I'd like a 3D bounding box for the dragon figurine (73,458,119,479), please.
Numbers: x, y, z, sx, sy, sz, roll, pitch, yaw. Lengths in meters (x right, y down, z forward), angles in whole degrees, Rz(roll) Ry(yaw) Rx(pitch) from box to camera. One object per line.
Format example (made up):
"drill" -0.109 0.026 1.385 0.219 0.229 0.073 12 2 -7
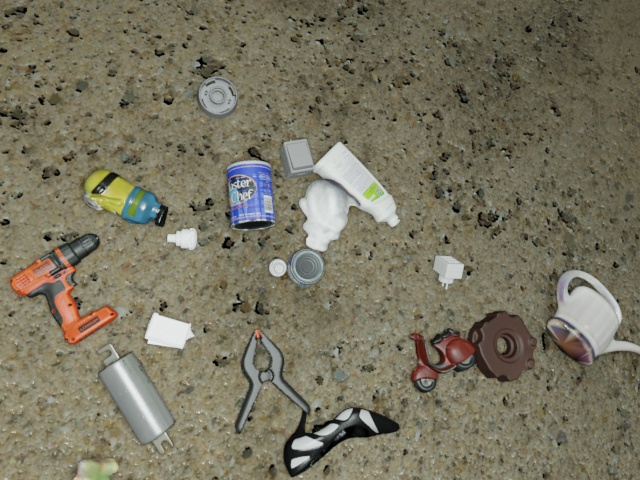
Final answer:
"dragon figurine" -0.349 0.582 0.954 0.246 0.121 0.407 -37 102 -30

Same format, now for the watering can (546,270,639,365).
"watering can" 0.746 0.247 1.385 0.227 0.103 0.347 -40 91 -21

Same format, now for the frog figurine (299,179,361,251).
"frog figurine" 0.004 -0.062 1.223 0.138 0.120 0.161 31 76 26
